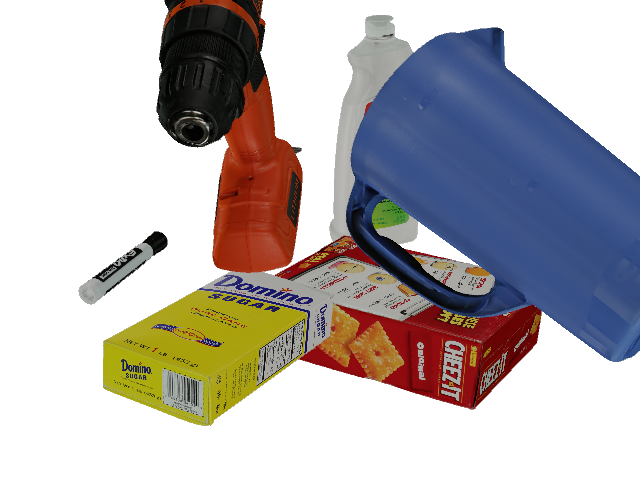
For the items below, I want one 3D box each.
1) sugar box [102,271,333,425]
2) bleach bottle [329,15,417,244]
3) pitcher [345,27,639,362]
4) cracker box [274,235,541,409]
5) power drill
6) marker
[{"bbox_3d":[-0.071,0.073,0.800,0.093,0.048,0.175,16,26,25],"label":"sugar box"},{"bbox_3d":[0.058,-0.118,1.164,0.102,0.251,0.068,-7,26,-9],"label":"bleach bottle"},{"bbox_3d":[0.141,-0.021,0.753,0.243,0.149,0.144,41,53,21],"label":"pitcher"},{"bbox_3d":[0.073,0.068,0.962,0.214,0.072,0.163,14,22,27],"label":"cracker box"},{"bbox_3d":[-0.050,-0.070,0.631,0.057,0.184,0.188,0,-45,6],"label":"power drill"},{"bbox_3d":[-0.176,0.022,0.973,0.020,0.020,0.121,0,24,28],"label":"marker"}]
